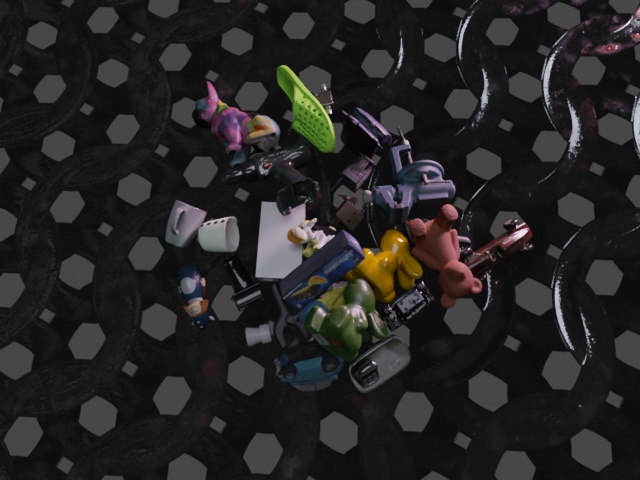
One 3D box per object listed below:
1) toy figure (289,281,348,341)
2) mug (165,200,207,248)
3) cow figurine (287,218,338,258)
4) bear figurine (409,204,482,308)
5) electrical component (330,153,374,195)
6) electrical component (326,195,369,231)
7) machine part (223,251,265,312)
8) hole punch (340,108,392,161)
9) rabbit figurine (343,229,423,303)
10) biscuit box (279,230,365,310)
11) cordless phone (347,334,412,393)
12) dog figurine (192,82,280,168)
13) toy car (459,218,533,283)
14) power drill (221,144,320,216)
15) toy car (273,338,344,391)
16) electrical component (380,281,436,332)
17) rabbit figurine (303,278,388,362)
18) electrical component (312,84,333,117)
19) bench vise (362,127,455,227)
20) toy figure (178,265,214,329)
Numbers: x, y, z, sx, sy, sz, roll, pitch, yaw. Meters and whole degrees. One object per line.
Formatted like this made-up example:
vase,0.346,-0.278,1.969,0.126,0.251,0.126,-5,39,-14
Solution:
toy figure,0.016,0.167,1.238,0.180,0.082,0.089,-39,112,-26
mug,-0.335,-0.035,1.309,0.081,0.109,0.107,21,91,2
cow figurine,-0.002,-0.005,1.264,0.068,0.167,0.098,-11,54,43
bear figurine,0.283,0.041,1.207,0.120,0.131,0.196,-22,67,-6
electrical component,0.079,-0.152,1.335,0.048,0.074,0.119,38,76,11
electrical component,0.064,-0.066,1.331,0.078,0.045,0.102,36,81,-18
machine part,-0.193,0.098,1.299,0.084,0.039,0.139,-25,77,1
hole punch,0.122,-0.272,1.350,0.092,0.115,0.142,-39,77,-16
rabbit figurine,0.162,0.051,1.262,0.162,0.121,0.173,30,60,7
biscuit box,0.003,0.068,1.206,0.202,0.059,0.063,-39,34,14
cordless phone,0.129,0.260,1.167,0.147,0.184,0.089,-32,72,-6
dog figurine,-0.220,-0.310,1.376,0.192,0.108,0.219,-26,73,-4
toy car,0.420,0.026,1.275,0.202,0.053,0.089,-30,93,-5
power drill,-0.108,-0.145,1.310,0.232,0.085,0.207,-25,38,-12
toy car,-0.017,0.288,1.205,0.162,0.109,0.102,-16,113,-8
electrical component,0.198,0.151,1.219,0.115,0.134,0.058,-36,78,-9
rabbit figurine,0.078,0.165,1.164,0.159,0.121,0.170,46,55,-17
electrical component,0.001,-0.367,1.423,0.063,0.021,0.094,-11,75,0
bench vise,0.205,-0.150,1.314,0.224,0.128,0.241,-12,54,9
toy figure,-0.301,0.139,1.284,0.064,0.058,0.154,-27,74,35
